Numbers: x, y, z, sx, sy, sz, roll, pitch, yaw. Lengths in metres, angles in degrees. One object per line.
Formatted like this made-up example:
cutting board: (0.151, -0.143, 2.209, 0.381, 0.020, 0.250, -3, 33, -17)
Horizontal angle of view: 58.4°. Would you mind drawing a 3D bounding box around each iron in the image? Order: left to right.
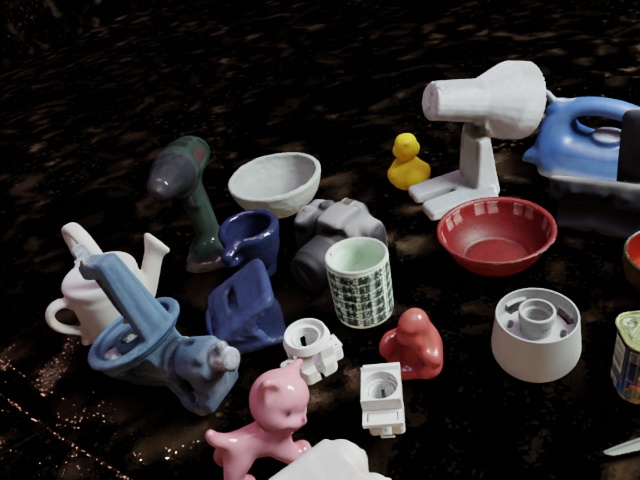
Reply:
iron: (0.461, -0.161, 0.901, 0.257, 0.142, 0.119, 16, 44, 34)

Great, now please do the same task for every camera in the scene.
camera: (0.008, 0.003, 0.843, 0.142, 0.101, 0.137, 19, 46, 37)

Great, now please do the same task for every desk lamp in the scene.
desk lamp: (0.244, -0.164, 0.908, 0.203, 0.214, 0.117, -19, 35, -9)

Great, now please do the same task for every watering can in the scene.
watering can: (-0.288, 0.054, 0.778, 0.100, 0.194, 0.173, 9, 40, 28)

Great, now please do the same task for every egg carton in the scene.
egg carton: (-0.003, 0.255, 0.519, 0.150, 0.069, 0.107, -30, 39, -24)

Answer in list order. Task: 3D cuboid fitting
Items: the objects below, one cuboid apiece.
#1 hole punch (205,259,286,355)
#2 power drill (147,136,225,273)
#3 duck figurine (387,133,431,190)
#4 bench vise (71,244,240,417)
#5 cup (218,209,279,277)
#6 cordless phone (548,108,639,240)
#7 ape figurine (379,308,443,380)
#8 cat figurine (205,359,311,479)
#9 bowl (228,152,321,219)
hole punch: (-0.104, 0.092, 0.761, 0.101, 0.091, 0.108, -17, 35, -7)
power drill: (-0.200, -0.057, 0.896, 0.075, 0.209, 0.229, -10, 35, 3)
duck figurine: (0.156, -0.146, 1.020, 0.077, 0.086, 0.104, -10, 35, 3)
bench vise: (-0.190, 0.094, 0.670, 0.207, 0.220, 0.121, -4, 36, 11)
cup: (-0.103, 0.022, 0.855, 0.091, 0.095, 0.118, 5, 38, 23)
cordless phone: (0.400, -0.104, 0.801, 0.147, 0.185, 0.094, 9, 40, 28)
ape figurine: (0.108, 0.117, 0.660, 0.076, 0.092, 0.077, -30, 39, -24)
cat figurine: (-0.059, 0.185, 0.593, 0.128, 0.118, 0.067, -26, 37, -19)
bowl: (-0.074, -0.086, 1.016, 0.167, 0.075, 0.167, -8, 35, 6)
